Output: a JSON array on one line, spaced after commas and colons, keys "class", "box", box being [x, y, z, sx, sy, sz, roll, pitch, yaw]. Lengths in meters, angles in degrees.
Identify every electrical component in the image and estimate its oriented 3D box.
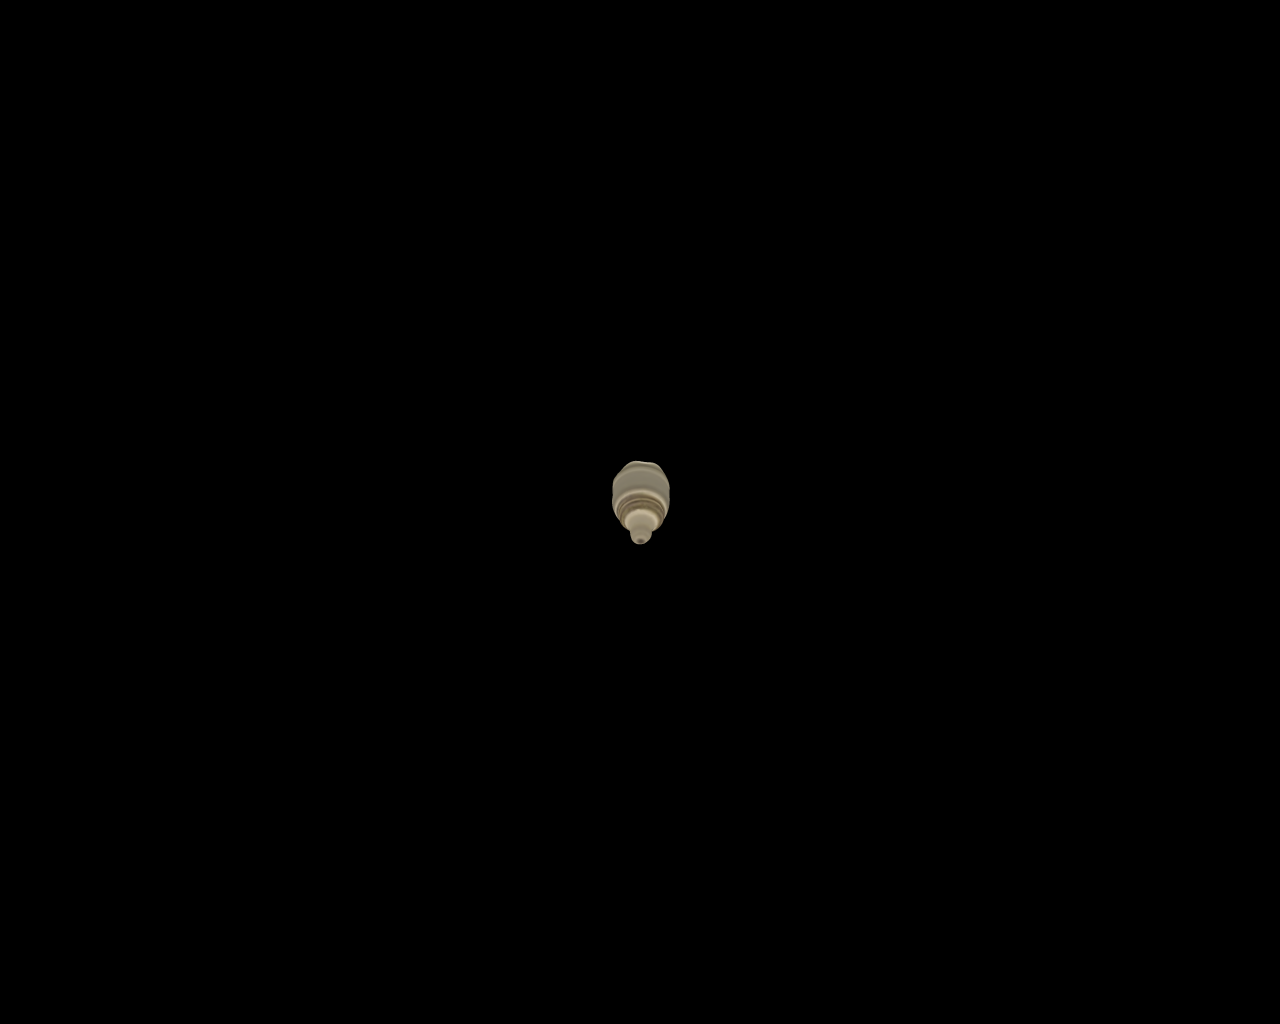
[{"class": "electrical component", "box": [0.001, -0.003, 0.650, 0.035, 0.035, 0.061, 0, 41, 0]}]
